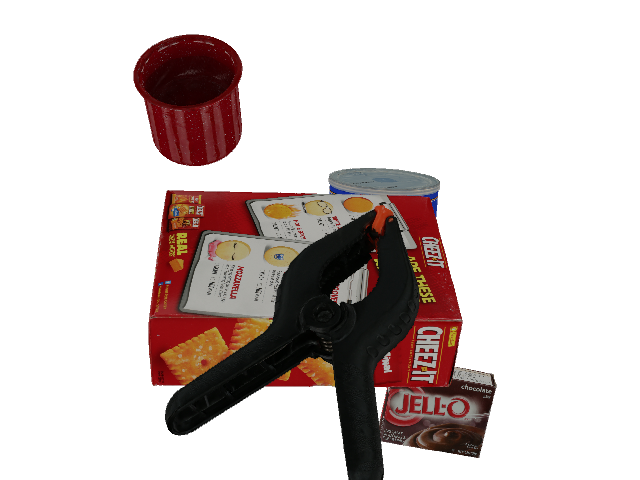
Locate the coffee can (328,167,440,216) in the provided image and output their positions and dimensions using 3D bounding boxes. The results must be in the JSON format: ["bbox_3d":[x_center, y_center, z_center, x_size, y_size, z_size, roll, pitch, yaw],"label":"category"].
[{"bbox_3d":[0.055,0.010,0.998,0.103,0.140,0.103,3,14,-1],"label":"coffee can"}]

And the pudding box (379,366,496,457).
[{"bbox_3d":[0.126,0.180,1.155,0.113,0.090,0.039,9,22,-1],"label":"pudding box"}]

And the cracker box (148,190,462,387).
[{"bbox_3d":[-0.015,0.034,0.798,0.213,0.072,0.164,1,34,-4],"label":"cracker box"}]

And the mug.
[{"bbox_3d":[-0.113,-0.129,0.946,0.093,0.117,0.081,-6,-37,-3],"label":"mug"}]

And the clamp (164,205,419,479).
[{"bbox_3d":[0.011,0.057,0.567,0.120,0.171,0.039,27,-26,22],"label":"clamp"}]
